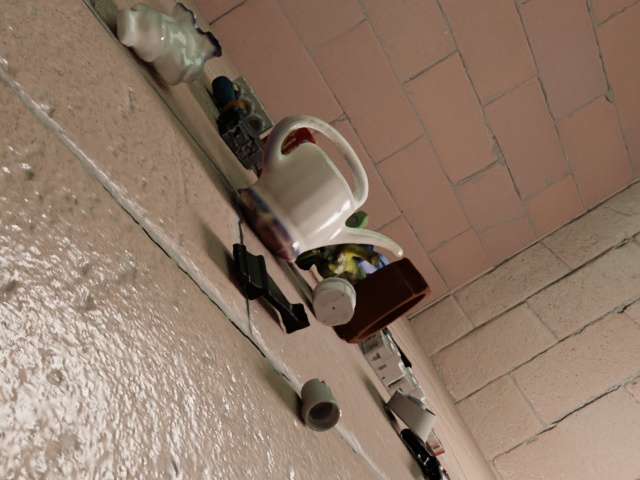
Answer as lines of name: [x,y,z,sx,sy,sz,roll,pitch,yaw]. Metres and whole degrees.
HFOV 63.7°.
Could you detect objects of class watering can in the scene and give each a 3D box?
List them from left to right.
watering can: [0.003,-0.045,0.901,0.343,0.226,0.105,55,-13,-23]

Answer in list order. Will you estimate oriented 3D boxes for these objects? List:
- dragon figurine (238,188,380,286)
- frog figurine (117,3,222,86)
dragon figurine: [-0.027,0.001,1.095,0.406,0.123,0.244,40,-6,-21]
frog figurine: [-0.262,-0.316,0.839,0.162,0.121,0.136,-35,104,-49]
